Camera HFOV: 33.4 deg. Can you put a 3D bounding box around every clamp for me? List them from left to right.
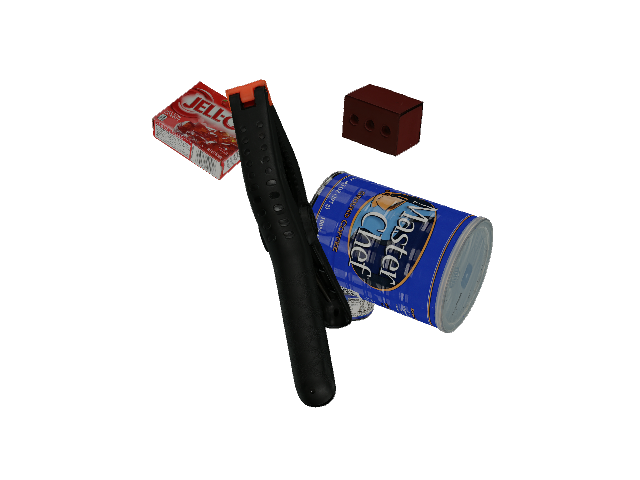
[{"bbox_3d":[-0.019,-0.006,0.736,0.036,0.210,0.164,-15,5,8],"label":"clamp"}]

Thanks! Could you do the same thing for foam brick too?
[{"bbox_3d":[0.070,-0.138,1.211,0.078,0.053,0.051,23,36,31],"label":"foam brick"}]

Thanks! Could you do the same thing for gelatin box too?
[{"bbox_3d":[-0.109,-0.110,1.050,0.089,0.030,0.073,34,54,16],"label":"gelatin box"}]

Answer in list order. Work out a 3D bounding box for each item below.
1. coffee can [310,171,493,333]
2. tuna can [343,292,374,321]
[{"bbox_3d":[0.065,0.008,0.926,0.140,0.103,0.102,20,8,24],"label":"coffee can"},{"bbox_3d":[0.016,0.053,1.122,0.086,0.034,0.086,9,19,-3],"label":"tuna can"}]
